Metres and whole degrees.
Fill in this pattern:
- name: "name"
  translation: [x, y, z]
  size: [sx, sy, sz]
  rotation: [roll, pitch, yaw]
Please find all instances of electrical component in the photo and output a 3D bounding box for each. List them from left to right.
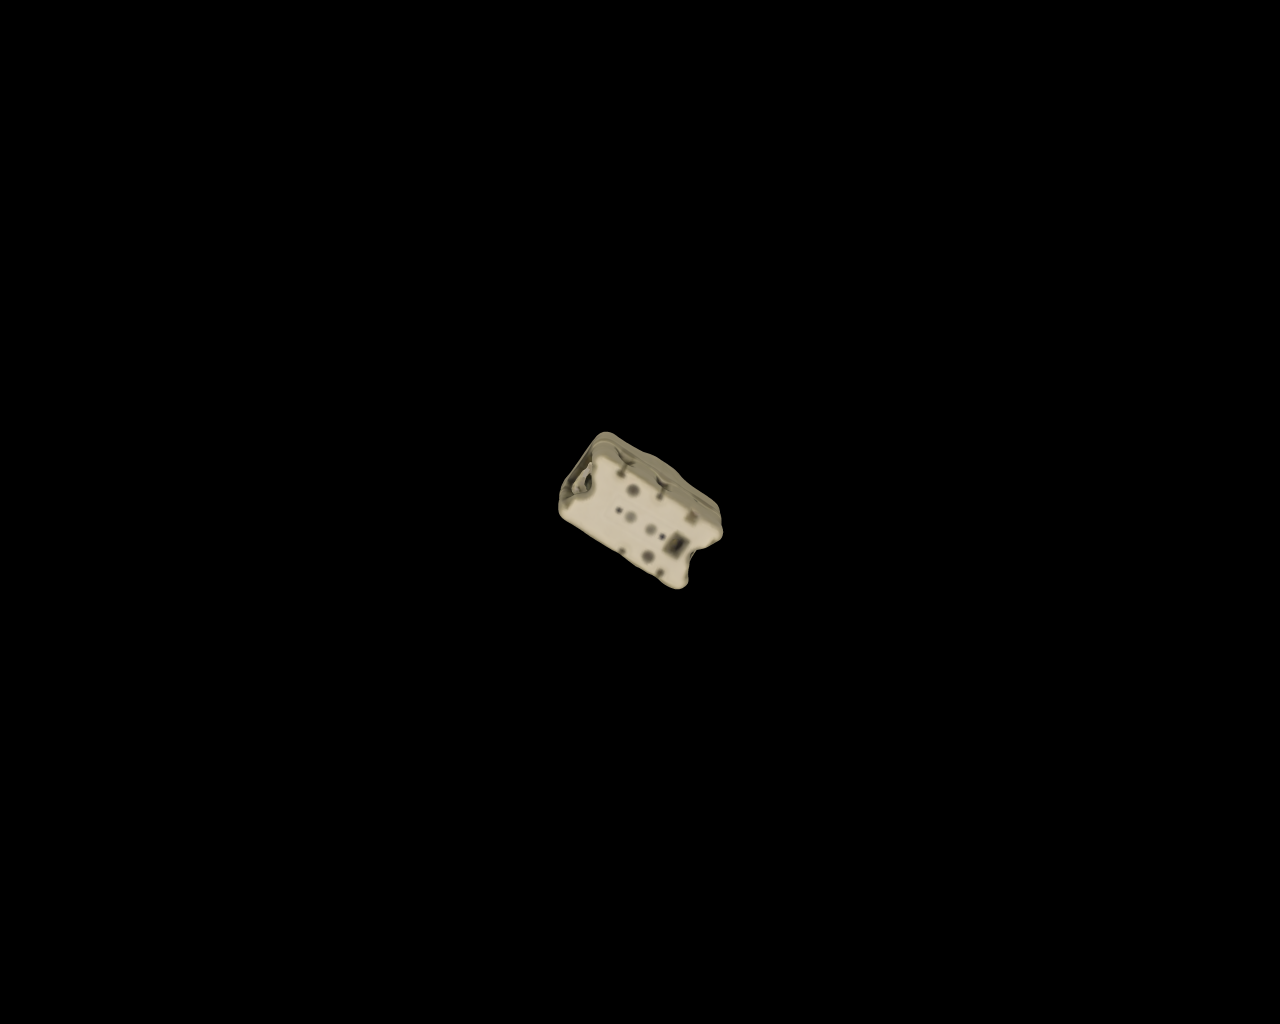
- name: "electrical component"
  translation: [0.001, -0.003, 0.650]
  size: [0.089, 0.050, 0.056]
  rotation: [33, 16, -11]
